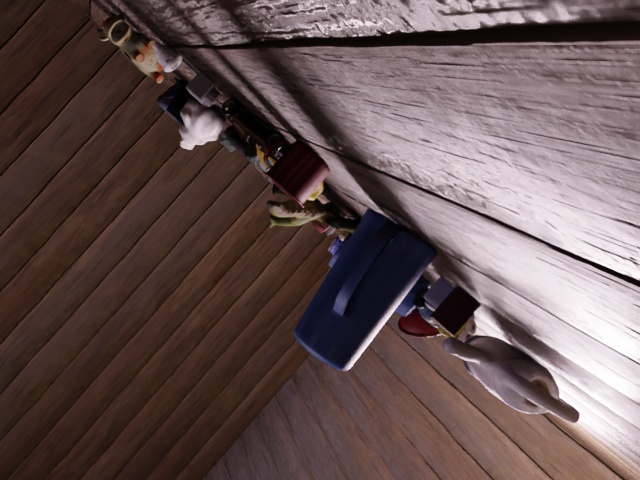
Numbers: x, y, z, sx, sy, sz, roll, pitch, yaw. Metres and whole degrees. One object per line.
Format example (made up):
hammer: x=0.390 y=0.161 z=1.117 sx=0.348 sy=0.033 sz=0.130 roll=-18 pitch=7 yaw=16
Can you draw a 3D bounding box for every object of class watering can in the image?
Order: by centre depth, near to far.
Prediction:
watering can: x=0.349 y=0.248 z=1.013 sx=0.346 sy=0.104 sz=0.225 roll=32 pitch=1 yaw=-12

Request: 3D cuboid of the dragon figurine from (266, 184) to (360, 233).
dragon figurine: x=0.004 y=-0.060 z=1.186 sx=0.243 sy=0.121 sz=0.413 roll=13 pitch=8 yaw=-3

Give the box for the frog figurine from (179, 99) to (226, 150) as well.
frog figurine: x=-0.370 y=-0.344 z=1.553 sx=0.124 sy=0.160 sz=0.135 roll=37 pitch=-5 yaw=47
